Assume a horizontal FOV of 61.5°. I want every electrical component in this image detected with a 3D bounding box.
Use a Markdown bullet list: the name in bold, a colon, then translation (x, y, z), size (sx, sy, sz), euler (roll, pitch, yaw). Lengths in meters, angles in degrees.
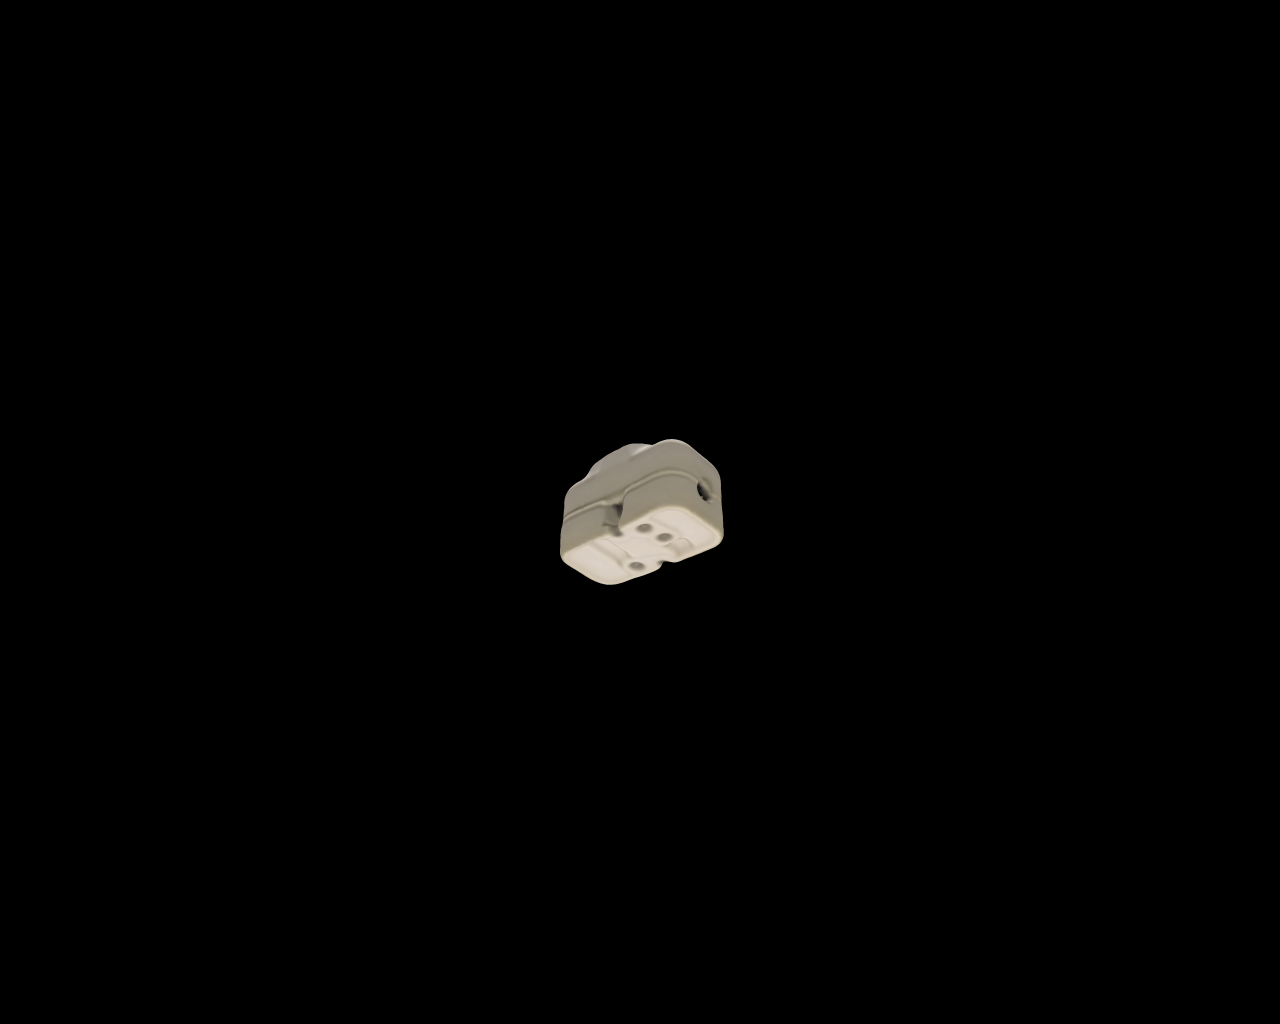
- **electrical component**: translation (0.001, -0.003, 0.650), size (0.095, 0.059, 0.053), euler (-24, -41, 31)
